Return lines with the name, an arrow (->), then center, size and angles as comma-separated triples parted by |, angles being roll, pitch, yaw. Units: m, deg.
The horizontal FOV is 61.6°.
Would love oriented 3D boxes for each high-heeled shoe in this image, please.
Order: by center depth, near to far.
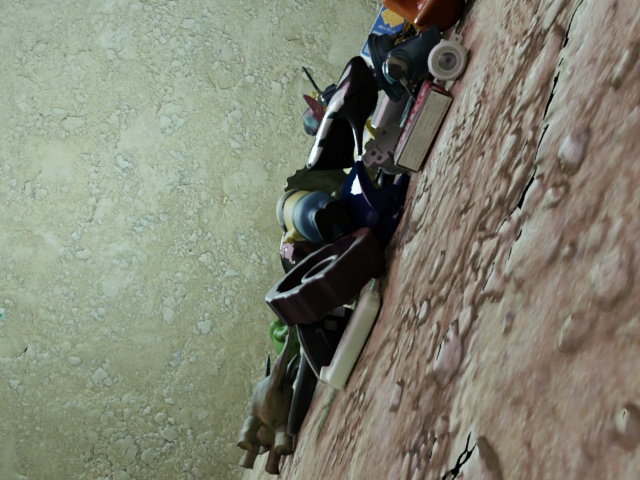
high-heeled shoe -> 0.025, -0.190, 0.865 | 0.249, 0.086, 0.145 | 178, 87, -70

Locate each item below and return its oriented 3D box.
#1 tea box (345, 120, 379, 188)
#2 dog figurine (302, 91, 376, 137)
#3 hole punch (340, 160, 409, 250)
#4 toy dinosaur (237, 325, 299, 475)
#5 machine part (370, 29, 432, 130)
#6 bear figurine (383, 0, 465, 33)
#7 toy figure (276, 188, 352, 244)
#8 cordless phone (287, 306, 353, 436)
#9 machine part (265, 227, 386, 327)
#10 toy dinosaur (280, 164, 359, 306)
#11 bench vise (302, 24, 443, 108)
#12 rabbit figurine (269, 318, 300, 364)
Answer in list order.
tea box -> 0.100, -0.161, 1.151 | 0.098, 0.068, 0.169 | -112, 34, -47
dog figurine -> 0.062, -0.301, 1.314 | 0.191, 0.219, 0.108 | -46, 5, 29
hole punch -> 0.074, -0.046, 0.820 | 0.142, 0.092, 0.116 | 117, 170, -49
toy dinosaur -> -0.096, 0.332, 1.083 | 0.470, 0.105, 0.199 | 110, 172, -49
machine part -> 0.160, -0.282, 1.012 | 0.079, 0.079, 0.243 | -73, 3, -70
bear figurine -> 0.186, -0.409, 0.827 | 0.120, 0.132, 0.196 | -43, -8, -5
toy figure -> -0.013, -0.040, 0.845 | 0.180, 0.082, 0.089 | -177, 80, -72
cordless phone -> -0.010, 0.191, 0.817 | 0.146, 0.089, 0.184 | -76, 3, -77
machine part -> 0.009, 0.053, 0.751 | 0.179, 0.056, 0.179 | -33, 9, 6
toy dinosaur -> -0.005, 0.004, 0.974 | 0.131, 0.192, 0.405 | 108, -178, -55
bench vise -> 0.094, -0.268, 0.880 | 0.241, 0.128, 0.224 | -18, 31, 26
rabbit figurine -> -0.047, 0.193, 1.198 | 0.159, 0.121, 0.170 | -94, 15, -62
